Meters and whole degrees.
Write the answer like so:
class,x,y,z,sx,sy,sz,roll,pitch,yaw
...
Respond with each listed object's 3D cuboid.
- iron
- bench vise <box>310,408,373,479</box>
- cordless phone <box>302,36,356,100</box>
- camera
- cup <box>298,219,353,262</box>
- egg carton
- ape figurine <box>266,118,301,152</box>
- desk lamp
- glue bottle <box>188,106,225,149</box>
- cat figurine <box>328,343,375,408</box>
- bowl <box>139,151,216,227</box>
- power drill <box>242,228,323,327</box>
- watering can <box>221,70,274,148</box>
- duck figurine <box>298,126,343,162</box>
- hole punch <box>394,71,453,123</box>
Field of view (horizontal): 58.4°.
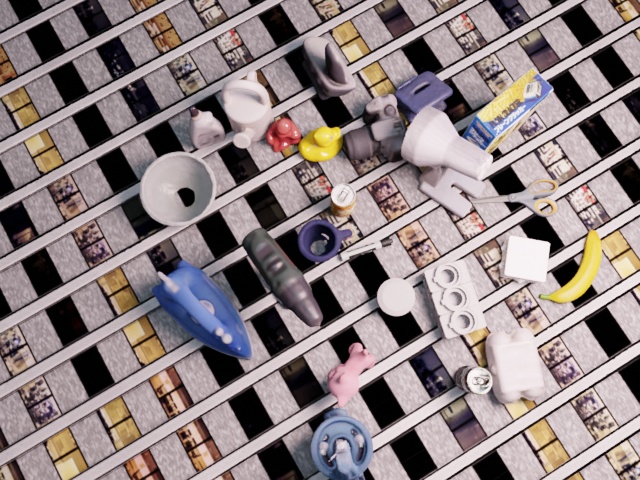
class,x,y,z,sx,sy,sz,roll,pitch,yaw
iron,-0.237,0.154,1.182,0.258,0.141,0.119,42,82,7
bench vise,0.060,0.433,1.091,0.121,0.220,0.207,-29,81,-5
cordless phone,0.018,-0.406,1.263,0.094,0.185,0.147,-31,81,-5
camera,0.118,-0.242,1.275,0.137,0.101,0.143,-15,80,-3
cup,0.011,0.004,1.233,0.118,0.095,0.091,-16,80,-3
egg carton,0.405,0.263,1.198,0.107,0.069,0.150,-9,80,-1
ape figurine,-0.081,-0.243,1.280,0.077,0.092,0.076,12,80,3
desk lamp,0.268,-0.165,1.204,0.203,0.213,0.118,35,82,6
glue bottle,-0.256,-0.251,1.241,0.078,0.173,0.037,-20,80,-3
cat figurine,0.061,0.275,1.172,0.067,0.118,0.128,36,82,7
bowl,-0.305,-0.105,1.264,0.167,0.075,0.167,0,80,0
power drill,-0.068,0.084,1.161,0.075,0.208,0.229,-38,82,-6
watering can,-0.155,-0.285,1.236,0.101,0.194,0.173,-16,80,-3
duck figurine,0.002,-0.223,1.280,0.104,0.086,0.077,-19,80,-3
hole punch,0.229,-0.326,1.296,0.109,0.091,0.101,-34,81,-6
